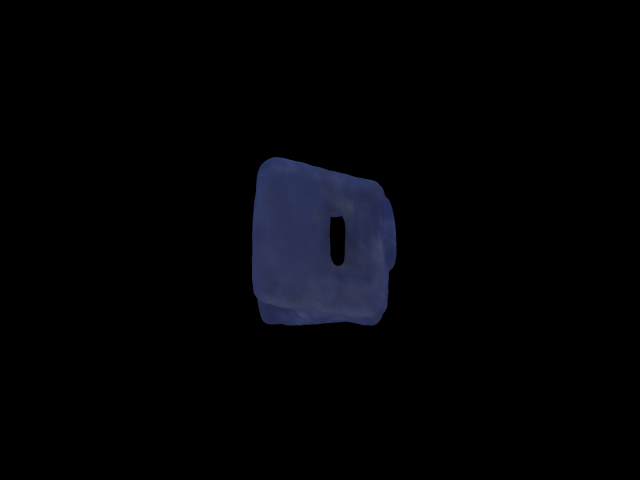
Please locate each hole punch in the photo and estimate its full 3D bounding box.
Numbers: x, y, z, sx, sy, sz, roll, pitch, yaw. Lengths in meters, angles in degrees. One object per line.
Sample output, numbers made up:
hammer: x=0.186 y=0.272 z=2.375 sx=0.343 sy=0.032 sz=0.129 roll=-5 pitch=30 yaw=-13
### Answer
hole punch: x=0.004 y=0.001 z=0.400 sx=0.101 sy=0.091 sz=0.108 roll=0 pitch=69 yaw=0
